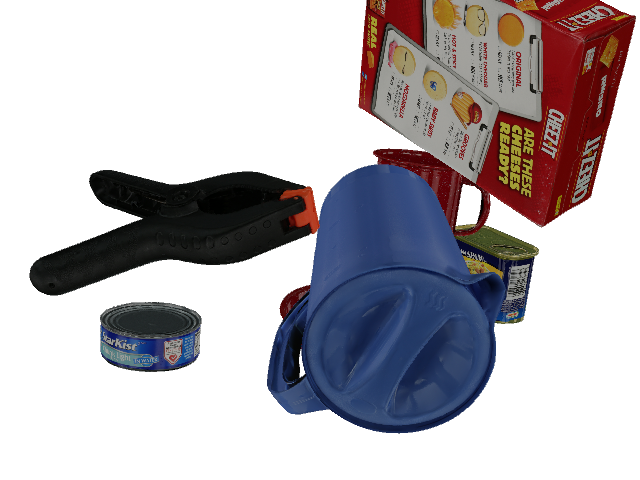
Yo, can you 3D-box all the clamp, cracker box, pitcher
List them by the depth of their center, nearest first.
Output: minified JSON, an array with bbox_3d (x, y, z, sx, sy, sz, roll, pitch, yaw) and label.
[{"bbox_3d":[-0.090,-0.006,0.646,0.172,0.039,0.120,-1,40,23],"label":"clamp"},{"bbox_3d":[0.044,0.035,0.832,0.149,0.145,0.243,9,24,-4],"label":"pitcher"},{"bbox_3d":[0.127,-0.137,0.837,0.072,0.164,0.214,-28,49,-31],"label":"cracker box"}]

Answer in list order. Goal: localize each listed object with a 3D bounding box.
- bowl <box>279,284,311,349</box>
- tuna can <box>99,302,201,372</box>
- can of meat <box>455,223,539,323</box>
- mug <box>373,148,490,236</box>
[{"bbox_3d":[0.029,0.111,1.307,0.162,0.055,0.162,5,25,-2],"label":"bowl"},{"bbox_3d":[-0.145,0.082,0.910,0.086,0.034,0.086,4,15,-1],"label":"tuna can"},{"bbox_3d":[0.188,0.037,1.191,0.057,0.084,0.102,-8,23,-36],"label":"can of meat"},{"bbox_3d":[0.102,-0.037,1.010,0.117,0.081,0.093,10,13,14],"label":"mug"}]
